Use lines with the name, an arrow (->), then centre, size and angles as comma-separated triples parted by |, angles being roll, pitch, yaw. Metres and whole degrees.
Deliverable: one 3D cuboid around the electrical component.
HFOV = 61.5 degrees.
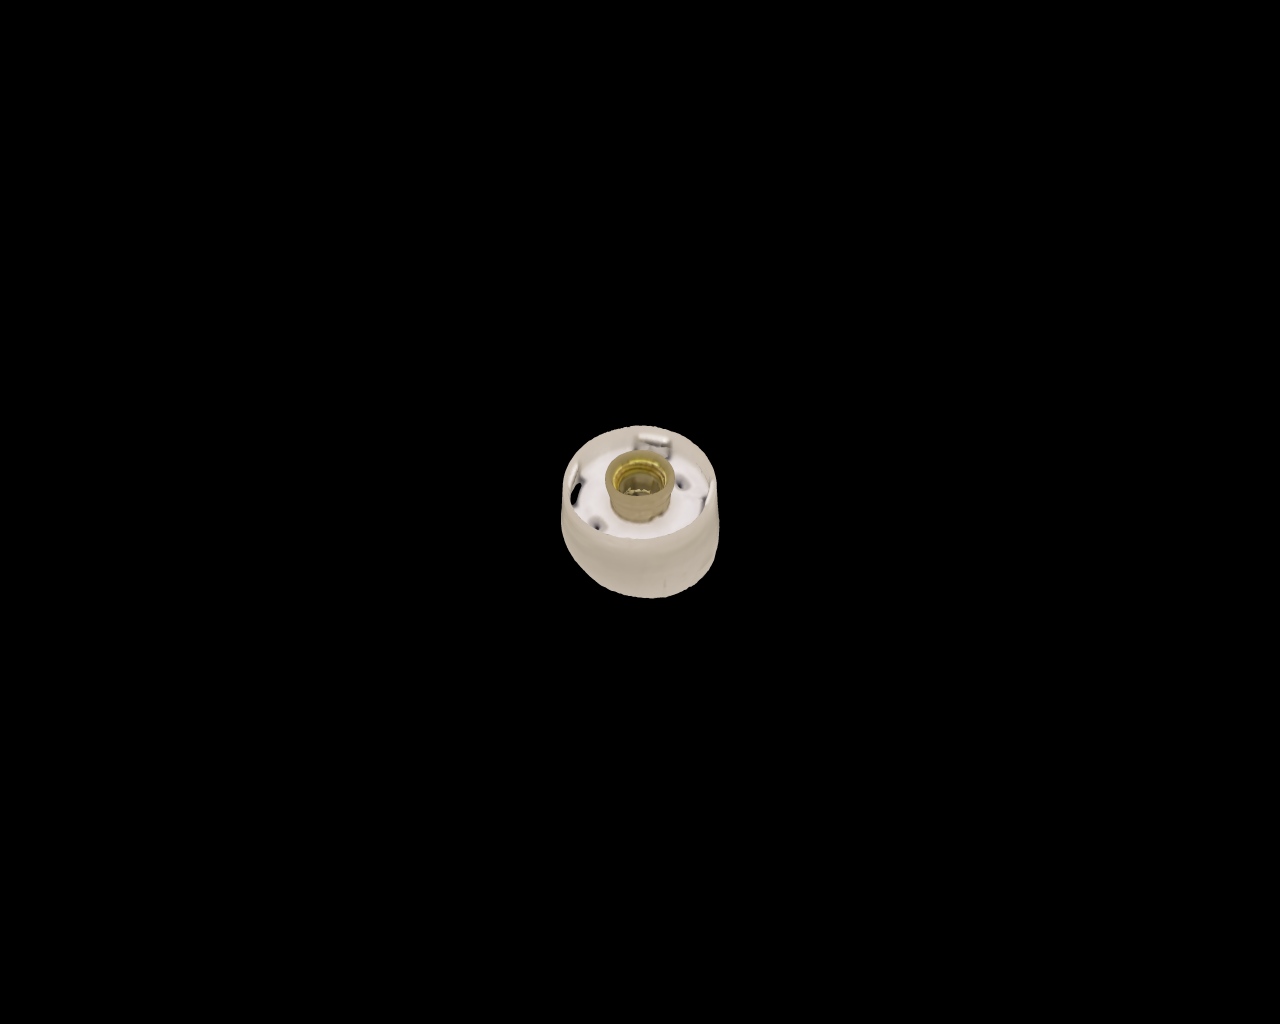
electrical component -> 0.001, -0.003, 0.650 | 0.099, 0.099, 0.064 | 0, -38, 0
